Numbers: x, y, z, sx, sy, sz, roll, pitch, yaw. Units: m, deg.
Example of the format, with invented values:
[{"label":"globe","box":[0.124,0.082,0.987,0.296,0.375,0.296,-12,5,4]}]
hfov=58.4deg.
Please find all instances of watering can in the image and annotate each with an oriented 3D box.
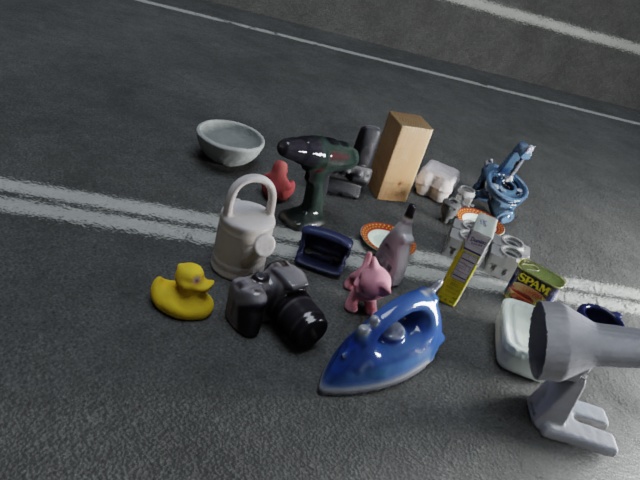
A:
[{"label":"watering can","box":[-0.126,-0.025,1.017,0.172,0.194,0.101,37,37,29]}]

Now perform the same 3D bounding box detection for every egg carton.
[{"label":"egg carton","box":[0.322,-0.164,1.574,0.107,0.069,0.150,25,32,12]}]

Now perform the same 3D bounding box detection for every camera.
[{"label":"camera","box":[-0.060,0.107,0.933,0.144,0.101,0.136,-11,42,-38]}]

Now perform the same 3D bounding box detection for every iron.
[{"label":"iron","box":[0.107,0.147,0.912,0.259,0.141,0.118,-18,46,-43]}]

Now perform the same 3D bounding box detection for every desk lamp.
[{"label":"desk lamp","box":[0.403,0.207,0.895,0.203,0.213,0.118,17,31,0]}]

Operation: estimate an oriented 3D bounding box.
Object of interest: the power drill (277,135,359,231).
[{"label":"power drill","box":[-0.018,-0.128,1.216,0.230,0.208,0.075,-18,46,-44]}]

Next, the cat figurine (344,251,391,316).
[{"label":"cat figurine","box":[0.091,0.073,1.043,0.067,0.118,0.127,12,32,-9]}]

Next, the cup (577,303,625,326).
[{"label":"cup","box":[0.532,0.182,1.111,0.118,0.095,0.091,-8,40,-35]}]

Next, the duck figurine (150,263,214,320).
[{"label":"duck figurine","box":[-0.218,0.073,0.921,0.104,0.086,0.077,17,31,0]}]

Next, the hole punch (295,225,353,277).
[{"label":"hole punch","box":[0.010,0.004,1.137,0.108,0.091,0.101,19,31,2]}]

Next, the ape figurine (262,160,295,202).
[{"label":"ape figurine","box":[-0.095,-0.140,1.309,0.077,0.092,0.076,24,32,11]}]

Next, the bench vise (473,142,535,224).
[{"label":"bench vise","box":[0.486,-0.181,1.537,0.122,0.220,0.206,-2,36,-28]}]

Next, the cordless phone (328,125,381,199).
[{"label":"cordless phone","box":[0.065,-0.206,1.401,0.148,0.185,0.094,7,33,-16]}]

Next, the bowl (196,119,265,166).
[{"label":"bowl","box":[-0.223,-0.228,1.400,0.167,0.075,0.167,13,32,-8]}]

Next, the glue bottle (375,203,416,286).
[{"label":"glue bottle","box":[0.156,0.004,1.130,0.037,0.173,0.078,-2,36,-29]}]
